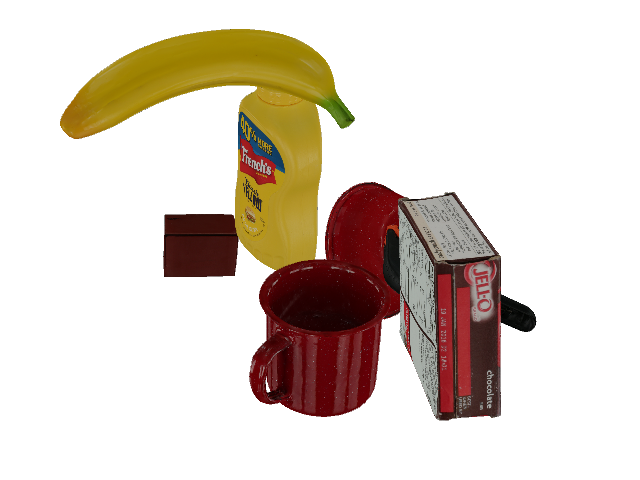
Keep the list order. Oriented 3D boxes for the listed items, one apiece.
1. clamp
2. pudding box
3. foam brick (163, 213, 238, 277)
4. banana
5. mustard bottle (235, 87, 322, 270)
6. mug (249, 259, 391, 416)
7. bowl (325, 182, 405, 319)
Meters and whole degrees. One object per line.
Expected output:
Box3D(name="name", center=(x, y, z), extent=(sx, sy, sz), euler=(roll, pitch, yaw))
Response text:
Box3D(name="clamp", center=(0.123, 0.045, 1.022), extent=(0.120, 0.039, 0.171), euler=(-5, 45, -27))
Box3D(name="pudding box", center=(0.069, 0.032, 0.583), extent=(0.039, 0.090, 0.113), euler=(-4, 20, -6))
Box3D(name="foam brick", center=(-0.129, 0.005, 1.145), extent=(0.078, 0.051, 0.053), euler=(0, 25, -9))
Box3D(name="banana", center=(-0.073, -0.106, 0.703), extent=(0.197, 0.069, 0.037), euler=(-5, -20, -17))
Box3D(name="mustard bottle", center=(-0.036, -0.072, 0.912), extent=(0.058, 0.192, 0.096), euler=(-17, 43, -26))
Box3D(name="mug", center=(-0.006, 0.077, 0.763), extent=(0.093, 0.081, 0.117), euler=(25, 39, 31))
Box3D(name="bowl", center=(0.082, 0.009, 1.227), extent=(0.161, 0.162, 0.055), euler=(0, -6, -43))
